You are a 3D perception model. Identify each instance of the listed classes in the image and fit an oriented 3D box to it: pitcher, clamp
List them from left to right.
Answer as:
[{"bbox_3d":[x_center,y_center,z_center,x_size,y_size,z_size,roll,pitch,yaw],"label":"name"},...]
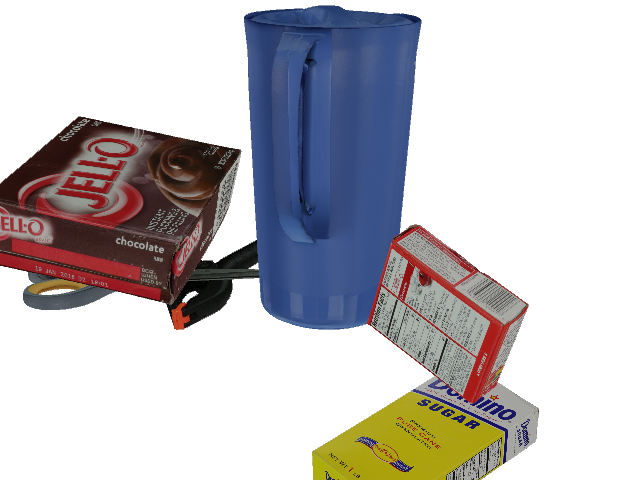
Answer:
[{"bbox_3d":[-0.123,0.039,1.241,0.120,0.039,0.171,-2,39,13],"label":"clamp"},{"bbox_3d":[0.003,-0.056,0.824,0.149,0.243,0.145,-8,20,-27],"label":"pitcher"}]

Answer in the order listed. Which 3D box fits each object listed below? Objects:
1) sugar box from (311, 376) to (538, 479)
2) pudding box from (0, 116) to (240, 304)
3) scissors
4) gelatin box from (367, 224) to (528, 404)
[{"bbox_3d":[0.089,0.170,0.885,0.175,0.048,0.093,-28,40,-31],"label":"sugar box"},{"bbox_3d":[-0.095,-0.018,0.510,0.090,0.039,0.113,13,25,5],"label":"pudding box"},{"bbox_3d":[-0.151,0.036,0.867,0.202,0.016,0.096,4,22,13],"label":"scissors"},{"bbox_3d":[0.075,0.044,0.646,0.089,0.073,0.030,38,48,26],"label":"gelatin box"}]
